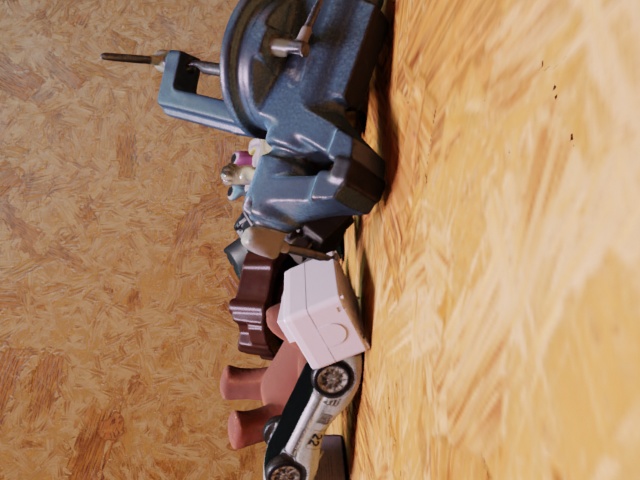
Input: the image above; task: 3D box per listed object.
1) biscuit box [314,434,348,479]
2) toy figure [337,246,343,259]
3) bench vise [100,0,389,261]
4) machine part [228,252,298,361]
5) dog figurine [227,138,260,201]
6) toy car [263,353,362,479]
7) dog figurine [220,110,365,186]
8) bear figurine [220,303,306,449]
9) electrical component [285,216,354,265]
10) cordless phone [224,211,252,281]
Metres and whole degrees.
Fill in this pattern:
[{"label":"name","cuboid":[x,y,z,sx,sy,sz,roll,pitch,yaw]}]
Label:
[{"label":"biscuit box","cuboid":[0.002,0.295,0.552,0.203,0.059,0.062,-95,8,-65]},{"label":"toy figure","cuboid":[0.000,-0.001,0.738,0.154,0.058,0.064,-106,-1,-73]},{"label":"bench vise","cuboid":[-0.052,-0.106,0.434,0.129,0.241,0.223,-5,-68,-59]},{"label":"machine part","cuboid":[-0.059,0.086,0.760,0.179,0.056,0.179,1,-90,-66]},{"label":"dog figurine","cuboid":[-0.064,-0.120,1.077,0.192,0.219,0.108,-19,67,44]},{"label":"toy car","cuboid":[-0.009,0.168,0.536,0.074,0.056,0.201,-113,45,-69]},{"label":"dog figurine","cuboid":[0.003,-0.079,0.581,0.191,0.172,0.121,-15,46,56]},{"label":"bear figurine","cuboid":[-0.038,0.126,0.615,0.120,0.132,0.195,-120,35,-57]},{"label":"electrical component","cuboid":[-0.001,-0.015,0.535,0.102,0.045,0.078,-44,-14,-28]},{"label":"cordless phone","cuboid":[-0.079,-0.024,0.874,0.147,0.089,0.184,52,128,47]}]
